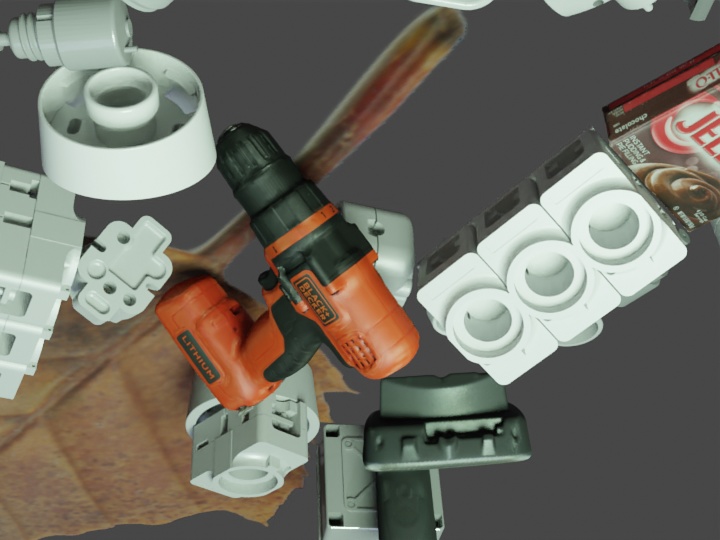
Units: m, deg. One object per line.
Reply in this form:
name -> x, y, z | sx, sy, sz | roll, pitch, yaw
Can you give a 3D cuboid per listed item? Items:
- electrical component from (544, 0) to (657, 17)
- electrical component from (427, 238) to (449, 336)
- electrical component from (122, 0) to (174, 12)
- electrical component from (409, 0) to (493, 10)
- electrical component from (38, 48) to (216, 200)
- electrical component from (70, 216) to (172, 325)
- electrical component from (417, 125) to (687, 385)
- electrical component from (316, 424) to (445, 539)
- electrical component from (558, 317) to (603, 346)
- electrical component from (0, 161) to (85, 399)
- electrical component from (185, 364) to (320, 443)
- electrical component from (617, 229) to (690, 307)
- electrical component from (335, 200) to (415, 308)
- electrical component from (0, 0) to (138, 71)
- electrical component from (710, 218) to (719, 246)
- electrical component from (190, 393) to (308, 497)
electrical component -> 0.138, -0.161, 0.557 | 0.077, 0.044, 0.079 | -32, 136, 33
electrical component -> 0.071, 0.015, 0.783 | 0.048, 0.055, 0.066 | 10, 142, -18
electrical component -> -0.098, -0.162, 0.539 | 0.055, 0.045, 0.045 | -30, 136, 33
electrical component -> 0.049, -0.181, 0.511 | 0.054, 0.059, 0.095 | 6, 143, -12
electrical component -> -0.132, -0.079, 0.609 | 0.099, 0.099, 0.064 | 0, 138, -4
electrical component -> -0.168, 0.004, 0.739 | 0.058, 0.078, 0.057 | 41, 154, -14
electrical component -> 0.121, -0.006, 0.696 | 0.150, 0.061, 0.089 | -39, 106, 19
electrical component -> 0.017, 0.201, 0.989 | 0.109, 0.108, 0.056 | 3, 141, -8
electrical component -> 0.154, 0.022, 0.799 | 0.045, 0.055, 0.045 | -2, 144, -2
electrical component -> -0.236, 0.012, 0.727 | 0.062, 0.089, 0.150 | 14, 140, -22
electrical component -> -0.088, 0.103, 0.887 | 0.108, 0.060, 0.108 | -2, 144, -2
electrical component -> 0.204, -0.005, 0.779 | 0.040, 0.040, 0.078 | 23, 137, -31
electrical component -> 0.000, 0.000, 0.759 | 0.059, 0.053, 0.095 | 11, 142, -18
electrical component -> -0.160, -0.128, 0.583 | 0.078, 0.040, 0.040 | -5, 144, 2
electrical component -> 0.274, -0.028, 0.746 | 0.055, 0.047, 0.055 | -2, 144, -1
electrical component -> -0.086, 0.139, 0.835 | 0.050, 0.055, 0.089 | 28, 133, -35
